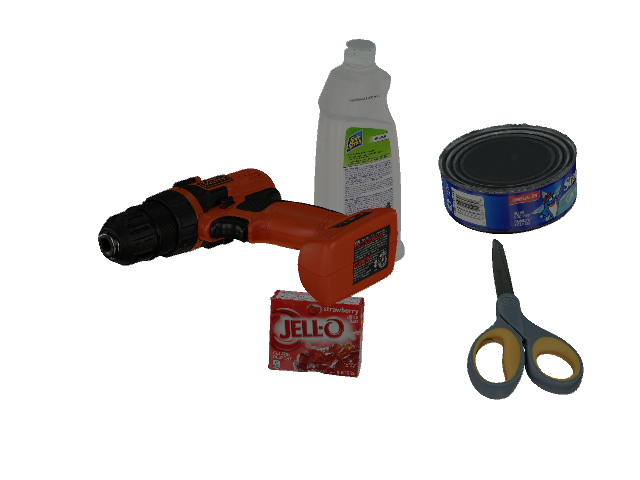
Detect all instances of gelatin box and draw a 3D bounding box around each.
[{"bbox_3d":[-0.004,0.089,1.021,0.089,0.073,0.030,5,15,8],"label":"gelatin box"}]

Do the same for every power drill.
[{"bbox_3d":[-0.050,-0.005,0.819,0.188,0.057,0.184,17,27,33],"label":"power drill"}]

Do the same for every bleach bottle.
[{"bbox_3d":[0.044,-0.088,1.116,0.102,0.251,0.068,-17,36,-27],"label":"bleach bottle"}]

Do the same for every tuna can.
[{"bbox_3d":[0.119,-0.040,0.677,0.086,0.034,0.086,-8,32,5],"label":"tuna can"}]

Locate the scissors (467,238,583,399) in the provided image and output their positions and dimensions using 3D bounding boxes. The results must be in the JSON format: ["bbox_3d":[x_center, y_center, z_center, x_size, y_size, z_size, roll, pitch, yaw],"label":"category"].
[{"bbox_3d":[0.170,0.062,0.865,0.096,0.016,0.201,12,36,13],"label":"scissors"}]
